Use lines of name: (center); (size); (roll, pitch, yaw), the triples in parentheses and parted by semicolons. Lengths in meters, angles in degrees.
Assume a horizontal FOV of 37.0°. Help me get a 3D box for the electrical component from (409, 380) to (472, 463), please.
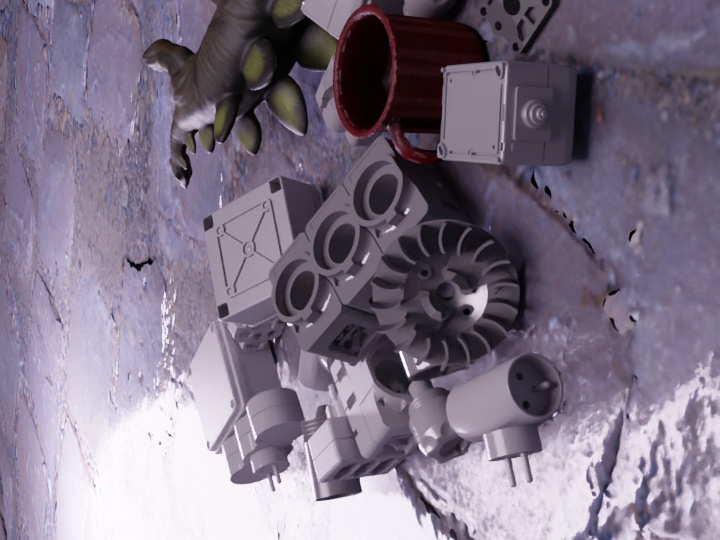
electrical component: (0.056, 0.107, 0.792); (0.062, 0.043, 0.043); (61, 142, 41)

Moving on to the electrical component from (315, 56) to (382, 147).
electrical component: (0.001, -0.148, 0.865); (0.057, 0.058, 0.078); (118, 141, -47)

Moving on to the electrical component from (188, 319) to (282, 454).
electrical component: (-0.130, 0.120, 1.125); (0.108, 0.056, 0.108); (-57, 44, 47)

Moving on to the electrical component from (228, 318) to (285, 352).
electrical component: (-0.108, 0.034, 1.079); (0.057, 0.058, 0.078); (58, 140, 39)

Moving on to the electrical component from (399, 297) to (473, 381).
electrical component: (0.053, 0.051, 0.784); (0.055, 0.055, 0.047); (-41, 60, 55)

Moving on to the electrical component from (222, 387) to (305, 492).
electrical component: (-0.091, 0.181, 1.060); (0.138, 0.052, 0.073); (-57, 44, 47)

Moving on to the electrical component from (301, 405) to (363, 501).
electrical component: (-0.026, 0.159, 0.948); (0.043, 0.043, 0.081); (-38, 59, 57)

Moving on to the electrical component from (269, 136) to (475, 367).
electrical component: (0.003, -0.014, 0.810); (0.150, 0.062, 0.089); (-49, 45, 22)

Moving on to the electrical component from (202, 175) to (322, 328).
electrical component: (-0.084, -0.016, 0.992); (0.109, 0.056, 0.108); (-25, 67, 33)

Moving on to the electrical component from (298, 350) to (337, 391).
electrical component: (-0.021, 0.069, 0.933); (0.079, 0.043, 0.077); (36, 122, 56)

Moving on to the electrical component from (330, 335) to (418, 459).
electrical component: (0.020, 0.094, 0.851); (0.055, 0.050, 0.089); (-61, 41, 44)

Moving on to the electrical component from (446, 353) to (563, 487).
electrical component: (0.099, 0.103, 0.711); (0.077, 0.044, 0.079); (-37, 59, 57)

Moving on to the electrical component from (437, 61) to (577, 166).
electrical component: (0.098, -0.098, 0.676); (0.096, 0.061, 0.061); (-162, 72, -65)

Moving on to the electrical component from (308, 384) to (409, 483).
electrical component: (-0.006, 0.127, 0.884); (0.047, 0.066, 0.076); (-52, 47, 50)

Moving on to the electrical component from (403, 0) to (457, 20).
electrical component: (0.048, -0.196, 0.797); (0.061, 0.035, 0.035); (133, 128, -57)

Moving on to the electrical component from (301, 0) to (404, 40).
electrical component: (0.007, -0.229, 0.832); (0.061, 0.062, 0.096); (41, 131, 21)
